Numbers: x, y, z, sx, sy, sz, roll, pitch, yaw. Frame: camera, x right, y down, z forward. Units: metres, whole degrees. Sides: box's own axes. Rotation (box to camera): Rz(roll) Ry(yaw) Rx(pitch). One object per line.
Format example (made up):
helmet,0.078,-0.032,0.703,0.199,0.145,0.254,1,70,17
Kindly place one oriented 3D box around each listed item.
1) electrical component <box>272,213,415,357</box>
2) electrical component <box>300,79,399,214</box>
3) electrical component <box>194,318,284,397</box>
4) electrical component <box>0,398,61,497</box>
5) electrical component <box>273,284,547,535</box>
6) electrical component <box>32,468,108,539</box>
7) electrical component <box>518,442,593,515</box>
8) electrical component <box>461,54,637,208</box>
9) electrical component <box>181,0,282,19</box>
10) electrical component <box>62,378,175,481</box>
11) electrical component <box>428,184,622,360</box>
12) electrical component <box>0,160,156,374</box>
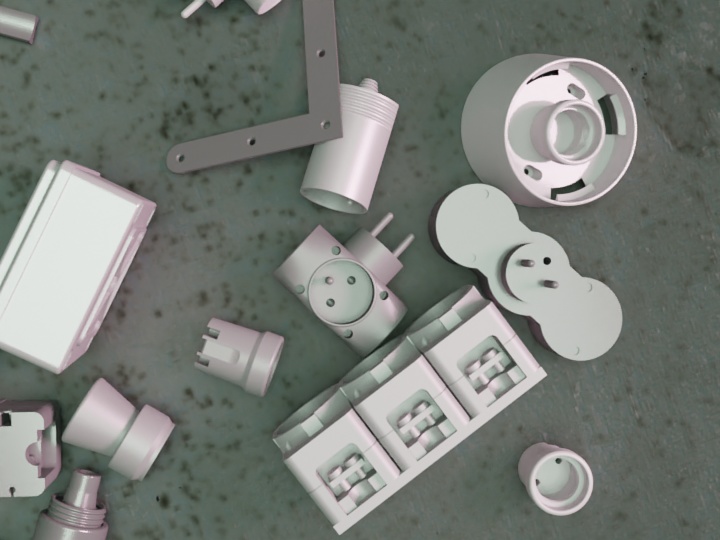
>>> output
electrical component,0.000,0.000,0.670,0.077,0.044,0.079,43,88,-4
electrical component,-0.005,-0.080,0.667,0.043,0.043,0.081,17,79,-4
electrical component,-0.075,0.053,0.669,0.046,0.040,0.040,19,90,1
electrical component,-0.230,0.107,0.650,0.089,0.056,0.050,-1,91,-4
electrical component,0.026,0.079,0.651,0.150,0.089,0.061,-37,94,-2
electrical component,-0.176,0.154,0.662,0.043,0.043,0.062,15,89,-4
electrical component,0.122,0.130,0.681,0.040,0.046,0.040,0,91,-4
electrical component,0.121,-0.088,0.679,0.099,0.064,0.099,-2,98,-16
electrical component,-0.086,-0.188,0.659,0.079,0.043,0.077,-42,94,-2
electrical component,-0.148,0.099,0.662,0.055,0.045,0.045,31,89,-5
electrical component,0.104,0.002,0.663,0.138,0.074,0.052,41,88,-4
electrical component,-0.168,-0.004,0.626,0.056,0.109,0.108,26,89,-7
